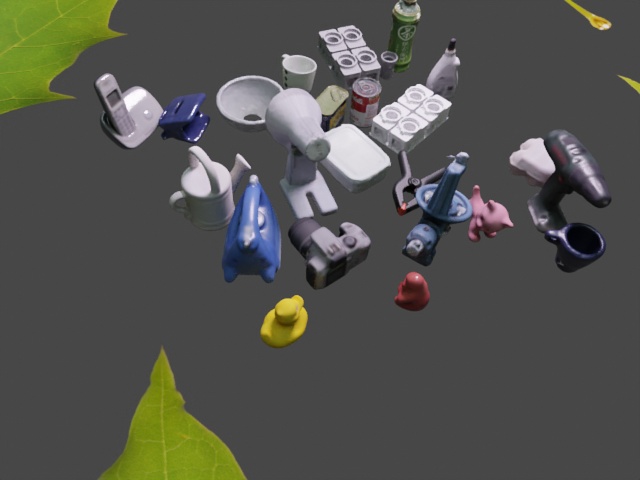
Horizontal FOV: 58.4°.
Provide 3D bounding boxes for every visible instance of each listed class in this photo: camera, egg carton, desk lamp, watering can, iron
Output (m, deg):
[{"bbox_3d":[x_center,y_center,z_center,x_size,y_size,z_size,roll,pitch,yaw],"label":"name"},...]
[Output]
[{"bbox_3d":[0.011,0.004,1.158,0.143,0.101,0.136,-32,63,-23],"label":"camera"},{"bbox_3d":[0.520,-0.169,1.331,0.150,0.069,0.107,37,61,20],"label":"egg carton"},{"bbox_3d":[-0.032,-0.184,1.216,0.118,0.213,0.203,-18,58,-15],"label":"desk lamp"},{"bbox_3d":[-0.226,-0.118,1.170,0.100,0.194,0.173,29,59,16],"label":"watering can"},{"bbox_3d":[-0.138,-0.044,1.157,0.118,0.141,0.258,1,55,-3],"label":"iron"}]

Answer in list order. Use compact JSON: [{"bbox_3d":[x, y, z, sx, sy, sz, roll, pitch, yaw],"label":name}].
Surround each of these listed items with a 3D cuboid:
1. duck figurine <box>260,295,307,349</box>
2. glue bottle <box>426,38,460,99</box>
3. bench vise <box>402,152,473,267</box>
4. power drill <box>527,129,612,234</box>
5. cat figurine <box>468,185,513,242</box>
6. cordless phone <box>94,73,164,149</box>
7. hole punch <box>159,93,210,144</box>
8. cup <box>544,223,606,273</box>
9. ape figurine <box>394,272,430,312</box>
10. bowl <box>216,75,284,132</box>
[{"bbox_3d":[-0.067,0.146,1.065,0.077,0.086,0.105,36,61,20],"label":"duck figurine"},{"bbox_3d":[0.315,-0.429,1.433,0.078,0.173,0.037,-3,56,-5],"label":"glue bottle"},{"bbox_3d":[0.247,-0.057,1.144,0.121,0.220,0.207,14,56,6],"label":"bench vise"},{"bbox_3d":[0.517,-0.108,1.204,0.075,0.208,0.229,-5,56,-6],"label":"power drill"},{"bbox_3d":[0.351,-0.057,1.213,0.067,0.118,0.127,-13,57,-12],"label":"cat figurine"},{"bbox_3d":[-0.436,-0.312,1.294,0.094,0.185,0.148,23,57,12],"label":"cordless phone"},{"bbox_3d":[-0.323,-0.293,1.346,0.101,0.091,0.109,14,56,6],"label":"hole punch"},{"bbox_3d":[0.512,0.022,1.183,0.117,0.095,0.092,15,56,7],"label":"cup"},{"bbox_3d":[0.180,0.094,1.113,0.078,0.092,0.076,-32,63,-23],"label":"ape figurine"},{"bbox_3d":[-0.164,-0.315,1.382,0.167,0.075,0.167,2,55,-2],"label":"bowl"}]
